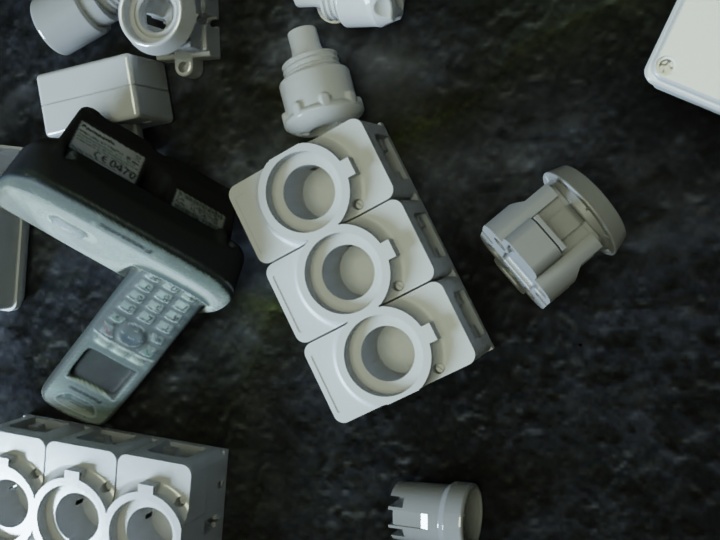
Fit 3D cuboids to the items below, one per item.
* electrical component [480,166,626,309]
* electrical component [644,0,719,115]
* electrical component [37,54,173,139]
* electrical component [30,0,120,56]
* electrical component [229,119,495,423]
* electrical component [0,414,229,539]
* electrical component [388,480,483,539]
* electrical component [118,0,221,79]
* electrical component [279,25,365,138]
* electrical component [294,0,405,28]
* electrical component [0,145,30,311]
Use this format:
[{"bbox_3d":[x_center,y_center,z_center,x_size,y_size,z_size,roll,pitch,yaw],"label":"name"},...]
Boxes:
[{"bbox_3d":[0.105,-0.019,0.580,0.057,0.078,0.058,-39,81,-3],"label":"electrical component"},{"bbox_3d":[0.217,-0.124,0.543,0.109,0.056,0.108,26,101,15],"label":"electrical component"},{"bbox_3d":[-0.155,-0.088,0.669,0.066,0.047,0.076,-9,91,18],"label":"electrical component"},{"bbox_3d":[-0.169,-0.166,0.673,0.078,0.040,0.040,-24,86,17],"label":"electrical component"},{"bbox_3d":[0.000,0.000,0.618,0.089,0.062,0.150,-28,85,17],"label":"electrical component"},{"bbox_3d":[-0.167,0.151,0.681,0.150,0.062,0.089,7,95,17],"label":"electrical component"},{"bbox_3d":[0.044,0.142,0.625,0.046,0.040,0.040,1,94,24],"label":"electrical component"},{"bbox_3d":[-0.113,-0.151,0.648,0.048,0.055,0.066,-1,93,18],"label":"electrical component"},{"bbox_3d":[-0.027,-0.111,0.629,0.048,0.048,0.062,-17,81,18],"label":"electrical component"},{"bbox_3d":[-0.007,-0.161,0.620,0.062,0.043,0.043,2,94,18],"label":"electrical component"},{"bbox_3d":[-0.277,-0.032,0.707,0.109,0.056,0.108,7,96,17],"label":"electrical component"}]
